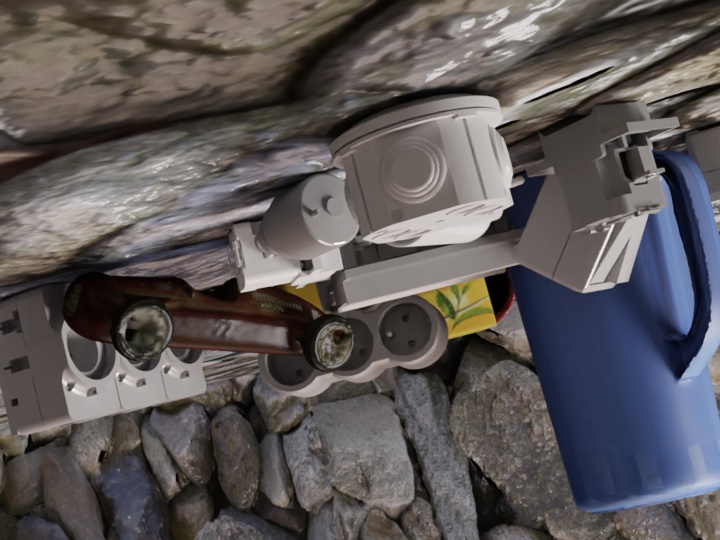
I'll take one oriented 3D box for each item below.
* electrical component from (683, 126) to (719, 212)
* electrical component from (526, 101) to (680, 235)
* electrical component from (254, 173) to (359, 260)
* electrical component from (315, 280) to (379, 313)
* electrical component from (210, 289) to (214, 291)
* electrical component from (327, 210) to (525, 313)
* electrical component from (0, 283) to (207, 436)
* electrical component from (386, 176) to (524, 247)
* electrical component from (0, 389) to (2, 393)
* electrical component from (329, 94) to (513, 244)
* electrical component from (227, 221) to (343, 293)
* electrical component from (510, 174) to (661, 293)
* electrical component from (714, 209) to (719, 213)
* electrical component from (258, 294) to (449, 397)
[{"bbox_3d":[0.275,-0.075,0.770,0.096,0.061,0.062,-16,174,18],"label":"electrical component"},{"bbox_3d":[0.138,-0.056,0.601,0.042,0.063,0.081,-10,173,-34],"label":"electrical component"},{"bbox_3d":[-0.033,-0.025,0.587,0.040,0.040,0.078,-10,173,-38],"label":"electrical component"},{"bbox_3d":[0.000,0.000,0.805,0.062,0.061,0.096,-14,174,-8],"label":"electrical component"},{"bbox_3d":[-0.123,0.036,0.959,0.040,0.040,0.046,-17,167,19],"label":"electrical component"},{"bbox_3d":[0.039,-0.018,0.720,0.121,0.063,0.079,-13,174,-11],"label":"electrical component"},{"bbox_3d":[-0.178,0.057,0.759,0.062,0.089,0.150,-17,174,26],"label":"electrical component"},{"bbox_3d":[0.057,-0.042,0.629,0.079,0.044,0.077,-18,173,33],"label":"electrical component"},{"bbox_3d":[-0.241,0.055,0.763,0.045,0.055,0.045,-14,174,-1],"label":"electrical component"},{"bbox_3d":[0.030,-0.046,0.491,0.080,0.051,0.080,-14,174,-1],"label":"electrical component"},{"bbox_3d":[-0.049,-0.012,0.671,0.064,0.042,0.081,-10,173,-12],"label":"electrical component"},{"bbox_3d":[0.149,-0.038,0.676,0.061,0.096,0.062,28,-163,27],"label":"electrical component"},{"bbox_3d":[0.297,-0.081,0.878,0.099,0.064,0.099,-1,177,0],"label":"electrical component"},{"bbox_3d":[-0.001,0.059,0.809,0.138,0.052,0.074,-15,167,10],"label":"electrical component"}]
